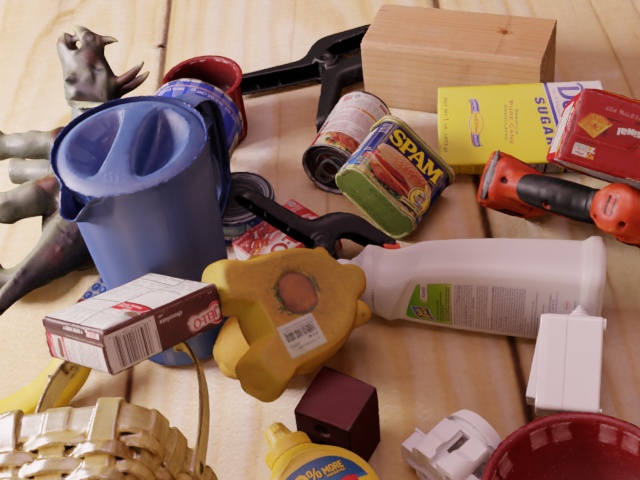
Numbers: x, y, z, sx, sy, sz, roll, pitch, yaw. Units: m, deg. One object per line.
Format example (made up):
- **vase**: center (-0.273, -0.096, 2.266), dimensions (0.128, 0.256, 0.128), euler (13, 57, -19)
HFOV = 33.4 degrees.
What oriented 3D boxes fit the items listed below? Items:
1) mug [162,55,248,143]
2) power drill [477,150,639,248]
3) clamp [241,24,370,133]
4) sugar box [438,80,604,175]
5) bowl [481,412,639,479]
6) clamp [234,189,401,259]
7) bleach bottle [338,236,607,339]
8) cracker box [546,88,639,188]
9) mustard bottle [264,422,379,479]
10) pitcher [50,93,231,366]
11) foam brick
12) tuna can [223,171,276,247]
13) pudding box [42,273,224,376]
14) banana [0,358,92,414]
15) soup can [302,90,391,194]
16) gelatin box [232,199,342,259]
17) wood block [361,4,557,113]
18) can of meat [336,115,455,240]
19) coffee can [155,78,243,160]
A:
- **mug**: center (-0.131, -0.146, 1.227), dimensions (0.093, 0.081, 0.117), euler (0, 45, 9)
- **power drill**: center (0.261, -0.031, 1.020), dimensions (0.188, 0.184, 0.057), euler (18, 90, 43)
- **clamp**: center (-0.002, -0.208, 1.301), dimensions (0.165, 0.036, 0.209), euler (22, 50, 29)
- **sugar box**: center (0.216, -0.119, 1.144), dimensions (0.176, 0.048, 0.093), euler (-3, 75, 11)
- **bowl**: center (0.205, 0.213, 0.823), dimensions (0.162, 0.055, 0.162), euler (-5, 44, 5)
- **clamp**: center (-0.007, 0.001, 1.048), dimensions (0.171, 0.039, 0.120), euler (-8, 84, -22)
- **bleach bottle**: center (0.130, 0.037, 0.981), dimensions (0.251, 0.102, 0.068), euler (5, 43, 13)
- **cracker box**: center (0.303, -0.083, 0.991), dimensions (0.164, 0.072, 0.213), euler (18, 6, 8)
- **mustard bottle**: center (0.011, 0.219, 0.832), dimensions (0.096, 0.058, 0.192), euler (-26, 54, -18)
- **pitcher**: center (-0.140, -0.006, 0.971), dimensions (0.149, 0.243, 0.145), euler (-13, 44, -5)
- **foam brick**: center (0.016, 0.156, 0.898), dimensions (0.053, 0.078, 0.051), euler (18, 49, 25)
- **tuna can**: center (-0.088, -0.034, 1.141), dimensions (0.086, 0.034, 0.086), euler (-5, 44, 5)
- **pudding box**: center (-0.147, 0.063, 0.844), dimensions (0.113, 0.039, 0.090), euler (-22, 19, -41)
- **banana**: center (-0.277, 0.144, 0.978), dimensions (0.197, 0.037, 0.070), euler (-38, 74, -15)
- **soup can**: center (0.031, -0.109, 1.172), dimensions (0.069, 0.068, 0.102), euler (13, 48, 21)
- **gelatin box**: center (-0.033, 0.004, 1.095), dimensions (0.089, 0.030, 0.073), euler (-37, 51, -25)
- **wood block**: center (0.160, -0.205, 1.233), dimensions (0.206, 0.090, 0.090), euler (10, 46, 19)
- **can of meat**: center (0.076, -0.063, 1.101), dimensions (0.102, 0.058, 0.083), euler (44, 58, -8)
- **coffee can**: center (-0.146, -0.084, 1.103), dimensions (0.103, 0.103, 0.140), euler (4, 47, 14)
